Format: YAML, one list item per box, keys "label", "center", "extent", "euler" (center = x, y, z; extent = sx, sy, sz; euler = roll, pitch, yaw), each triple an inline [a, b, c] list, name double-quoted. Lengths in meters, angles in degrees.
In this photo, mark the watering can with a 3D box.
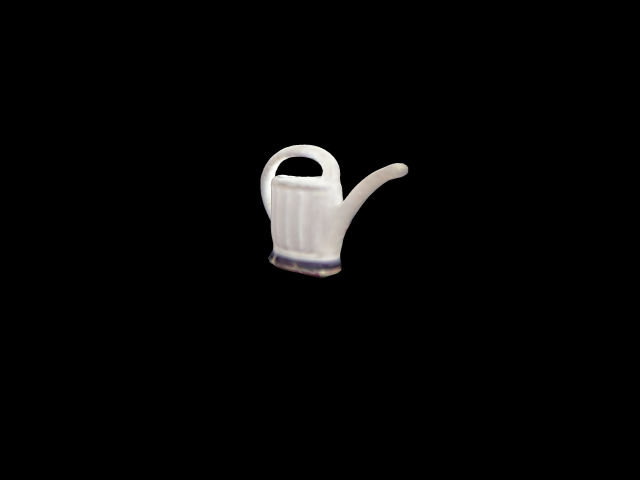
- label: "watering can"
  center: [0.003, -0.043, 0.850]
  extent: [0.104, 0.222, 0.349]
  euler: [-8, 15, -38]
